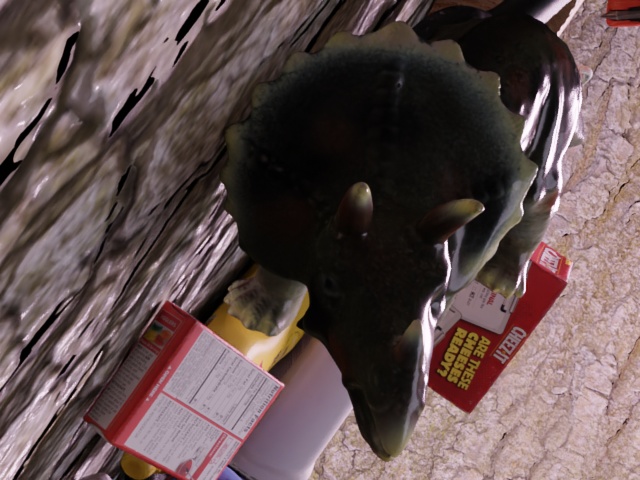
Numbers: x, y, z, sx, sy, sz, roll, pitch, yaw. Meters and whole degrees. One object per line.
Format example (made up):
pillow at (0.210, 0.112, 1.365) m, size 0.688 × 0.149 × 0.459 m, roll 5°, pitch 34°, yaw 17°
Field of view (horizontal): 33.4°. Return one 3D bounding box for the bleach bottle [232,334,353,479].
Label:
bleach bottle at (0.020, 0.064, 0.748) m, size 0.251 × 0.068 × 0.102 m, roll -55°, pitch -163°, yaw 36°

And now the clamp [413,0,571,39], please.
clamp at (0.098, -0.106, 0.686) m, size 0.209 × 0.036 × 0.165 m, roll -27°, pitch 149°, yaw -28°

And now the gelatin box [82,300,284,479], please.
gelatin box at (-0.069, 0.084, 0.556) m, size 0.073 × 0.030 × 0.089 m, roll -55°, pitch 139°, yaw -8°

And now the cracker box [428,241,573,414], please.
cracker box at (0.098, 0.031, 0.986) m, size 0.164 × 0.214 × 0.072 m, roll -59°, pitch 173°, yaw 26°

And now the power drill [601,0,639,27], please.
power drill at (0.226, -0.259, 0.750) m, size 0.184 × 0.057 × 0.187 m, roll -51°, pitch 131°, yaw -44°

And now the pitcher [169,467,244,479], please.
pitcher at (-0.113, 0.244, 0.608) m, size 0.242 × 0.149 × 0.145 m, roll -30°, pitch 171°, yaw -25°

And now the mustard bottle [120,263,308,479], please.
mustard bottle at (-0.066, 0.084, 0.660) m, size 0.096 × 0.058 × 0.191 m, roll -55°, pitch 176°, yaw 34°

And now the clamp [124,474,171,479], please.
clamp at (-0.127, 0.195, 0.746) m, size 0.171 × 0.039 × 0.120 m, roll -94°, pitch -173°, yaw -63°

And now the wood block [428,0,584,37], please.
wood block at (0.170, -0.215, 0.830) m, size 0.205 × 0.090 × 0.091 m, roll -51°, pitch 171°, yaw -47°
